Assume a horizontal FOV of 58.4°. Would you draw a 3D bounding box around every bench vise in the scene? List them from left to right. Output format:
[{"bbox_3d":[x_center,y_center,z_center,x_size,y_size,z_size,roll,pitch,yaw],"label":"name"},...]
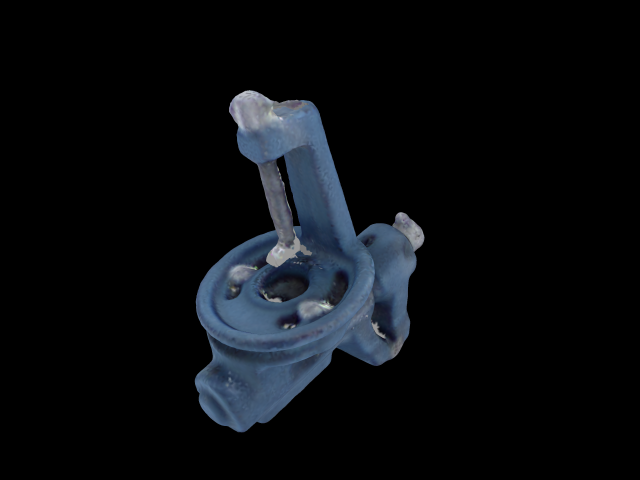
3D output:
[{"bbox_3d":[-0.007,-0.001,0.405,0.121,0.220,0.208,11,26,25],"label":"bench vise"}]
